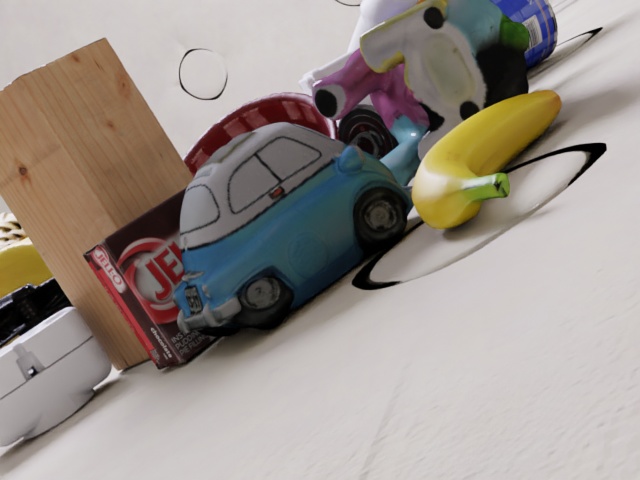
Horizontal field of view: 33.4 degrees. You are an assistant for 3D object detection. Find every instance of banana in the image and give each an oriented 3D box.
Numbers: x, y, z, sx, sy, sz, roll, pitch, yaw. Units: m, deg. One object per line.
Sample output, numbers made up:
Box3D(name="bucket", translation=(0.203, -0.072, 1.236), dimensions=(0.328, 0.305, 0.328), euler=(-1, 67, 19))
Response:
Box3D(name="banana", translation=(0.093, -0.044, 0.608), dimensions=(0.070, 0.037, 0.197), euler=(-10, 18, 24))

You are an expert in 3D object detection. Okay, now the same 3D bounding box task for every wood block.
Box3D(name="wood block", translation=(-0.148, -0.023, 0.755), dimensions=(0.091, 0.206, 0.090), euler=(-24, 11, 39))

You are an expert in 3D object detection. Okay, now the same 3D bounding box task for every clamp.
Box3D(name="clamp", translation=(-0.242, 0.060, 0.858), dimensions=(0.210, 0.036, 0.164), euler=(-23, 8, 47))

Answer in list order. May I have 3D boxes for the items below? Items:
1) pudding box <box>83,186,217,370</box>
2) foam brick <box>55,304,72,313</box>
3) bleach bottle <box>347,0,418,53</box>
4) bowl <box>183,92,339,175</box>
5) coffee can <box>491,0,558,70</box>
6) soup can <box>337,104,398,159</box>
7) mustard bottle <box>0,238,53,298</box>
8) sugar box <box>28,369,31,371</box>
Box3D(name="pudding box", translation=(-0.082, 0.016, 0.688), dimensions=(0.113, 0.090, 0.039), euler=(-38, 9, -39))
Box3D(name="foam brick", translation=(-0.204, 0.063, 0.994), dimensions=(0.051, 0.053, 0.078), euler=(-23, 11, 48))
Box3D(name="bleach bottle", translation=(0.072, -0.198, 1.085), dimensions=(0.102, 0.068, 0.251), euler=(-36, -19, -28))
Box3D(name="bowl", translation=(-0.044, -0.039, 0.848), dimensions=(0.162, 0.055, 0.162), euler=(-19, 48, 22))
Box3D(name="coffee can", translation=(0.136, -0.180, 0.999), dimensions=(0.140, 0.103, 0.103), euler=(-35, 9, -19))
Box3D(name="soup can", translation=(0.014, -0.068, 0.908), dimensions=(0.068, 0.068, 0.102), euler=(-38, 10, -36))
Box3D(name="mustard bottle", translation=(-0.237, 0.008, 1.029), dimensions=(0.096, 0.058, 0.191), euler=(-11, 12, 14))
Box3D(name="sugar box", translation=(-0.161, 0.059, 0.889), dimensions=(0.176, 0.048, 0.093), euler=(-26, 10, 14))
